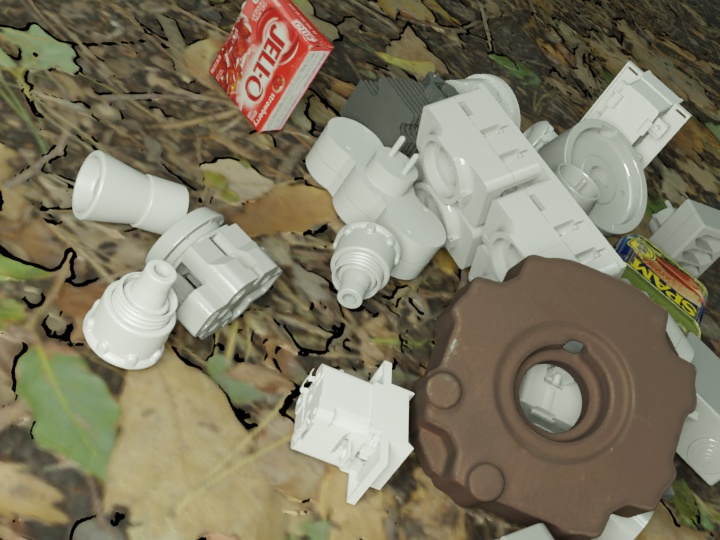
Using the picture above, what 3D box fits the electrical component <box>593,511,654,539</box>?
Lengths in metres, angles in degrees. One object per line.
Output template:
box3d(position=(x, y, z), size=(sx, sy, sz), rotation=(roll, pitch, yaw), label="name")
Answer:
box3d(position=(0.146, 0.143, 0.702), size=(0.081, 0.043, 0.043), rotation=(43, 35, 9), label="electrical component")

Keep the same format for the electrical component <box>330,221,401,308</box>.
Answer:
box3d(position=(0.000, 0.000, 0.743), size=(0.048, 0.048, 0.062), rotation=(30, 42, -9), label="electrical component")

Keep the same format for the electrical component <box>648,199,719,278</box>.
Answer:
box3d(position=(0.295, -0.033, 1.006), size=(0.047, 0.083, 0.075), rotation=(15, 40, -29), label="electrical component")

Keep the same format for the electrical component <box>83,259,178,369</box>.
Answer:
box3d(position=(-0.121, 0.021, 0.594), size=(0.048, 0.062, 0.048), rotation=(23, 36, -19), label="electrical component")

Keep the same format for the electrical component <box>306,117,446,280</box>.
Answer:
box3d(position=(0.019, -0.067, 0.812), size=(0.052, 0.073, 0.138), rotation=(-6, 53, -45), label="electrical component")

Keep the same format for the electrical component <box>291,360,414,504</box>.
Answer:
box3d(position=(-0.006, 0.090, 0.633), size=(0.064, 0.042, 0.081), rotation=(22, 36, -14), label="electrical component")

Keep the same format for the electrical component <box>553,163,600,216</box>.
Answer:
box3d(position=(0.173, -0.035, 0.907), size=(0.043, 0.077, 0.079), rotation=(-10, 56, -48), label="electrical component")

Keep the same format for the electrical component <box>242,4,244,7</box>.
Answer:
box3d(position=(-0.079, -0.210, 0.930), size=(0.061, 0.035, 0.035), rotation=(45, 35, 16), label="electrical component")

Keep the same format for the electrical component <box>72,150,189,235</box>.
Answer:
box3d(position=(-0.141, -0.045, 0.674), size=(0.065, 0.044, 0.044), rotation=(17, 39, -35), label="electrical component")

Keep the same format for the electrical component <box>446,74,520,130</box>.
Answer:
box3d(position=(0.098, -0.133, 0.956), size=(0.051, 0.080, 0.080), rotation=(-12, 57, -41), label="electrical component")

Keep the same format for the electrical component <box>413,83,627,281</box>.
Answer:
box3d(position=(0.105, -0.032, 0.804), size=(0.060, 0.105, 0.186), rotation=(-22, 60, -20), label="electrical component")

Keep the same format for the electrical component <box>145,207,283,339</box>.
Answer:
box3d(position=(-0.092, 0.000, 0.650), size=(0.057, 0.058, 0.078), rotation=(46, 35, 7), label="electrical component")

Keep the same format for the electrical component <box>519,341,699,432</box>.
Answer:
box3d(position=(0.158, 0.095, 0.746), size=(0.121, 0.079, 0.063), rotation=(28, 65, -13), label="electrical component")

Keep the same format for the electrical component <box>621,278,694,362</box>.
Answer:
box3d(position=(0.197, 0.034, 0.818), size=(0.073, 0.052, 0.138), rotation=(52, 5, -13), label="electrical component")

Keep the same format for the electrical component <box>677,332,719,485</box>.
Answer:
box3d(position=(0.264, 0.107, 0.834), size=(0.099, 0.048, 0.100), rotation=(45, 30, 4), label="electrical component")

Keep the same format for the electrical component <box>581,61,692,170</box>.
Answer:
box3d(position=(0.248, -0.128, 1.044), size=(0.078, 0.121, 0.063), rotation=(45, 38, 12), label="electrical component")

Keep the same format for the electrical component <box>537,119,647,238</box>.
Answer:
box3d(position=(0.204, -0.077, 0.984), size=(0.108, 0.060, 0.108), rotation=(12, 69, -34), label="electrical component")

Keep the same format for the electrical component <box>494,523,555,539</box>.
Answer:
box3d(position=(0.078, 0.184, 0.584), size=(0.095, 0.053, 0.059), rotation=(-5, 52, -44), label="electrical component")

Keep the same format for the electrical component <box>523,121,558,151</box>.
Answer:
box3d(position=(0.180, -0.109, 1.032), size=(0.062, 0.048, 0.048), rotation=(41, 33, -11), label="electrical component")
